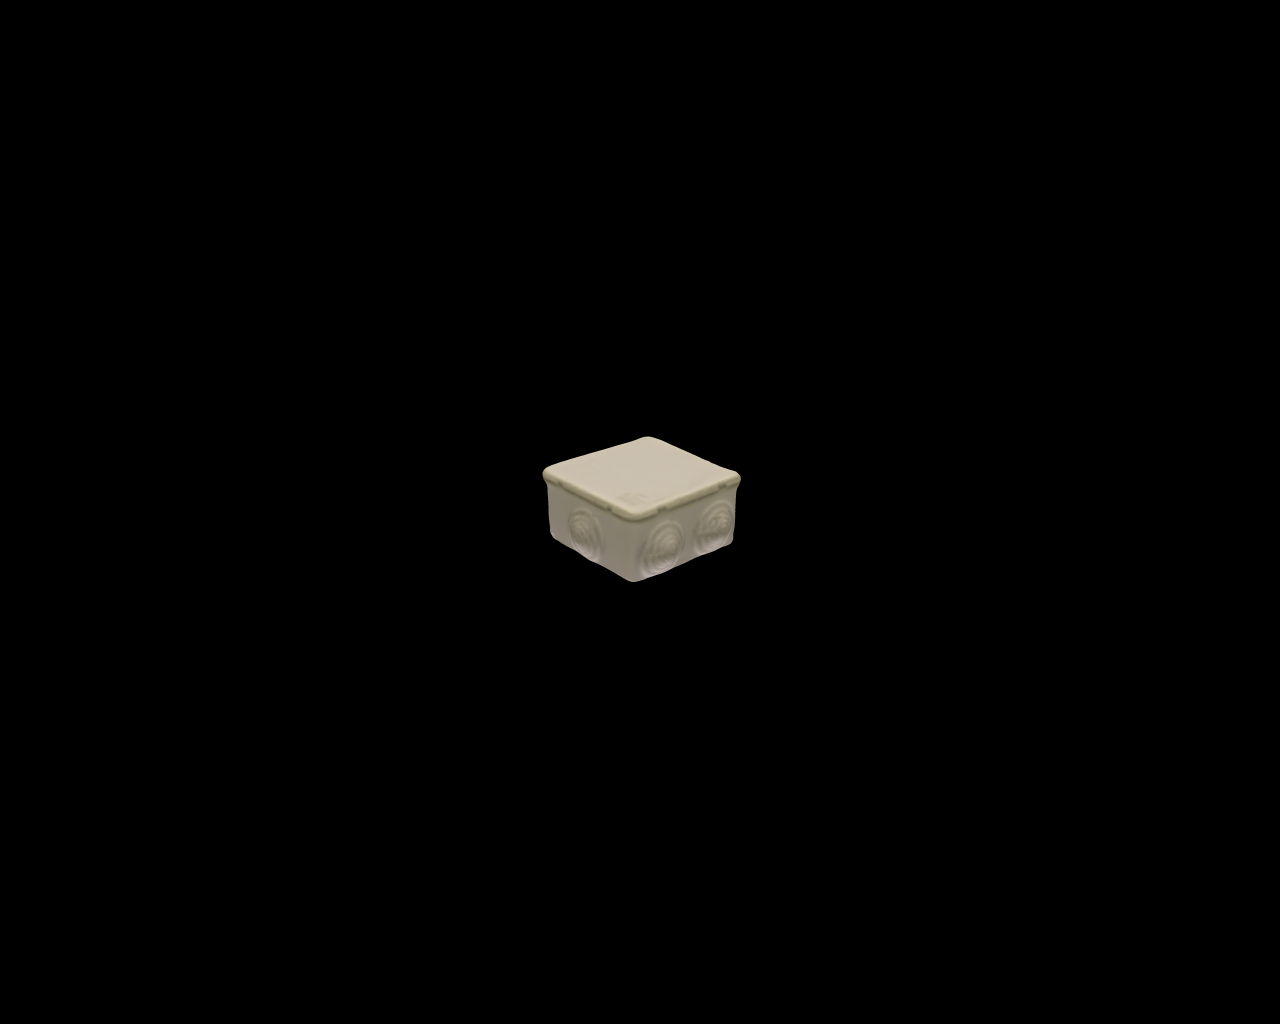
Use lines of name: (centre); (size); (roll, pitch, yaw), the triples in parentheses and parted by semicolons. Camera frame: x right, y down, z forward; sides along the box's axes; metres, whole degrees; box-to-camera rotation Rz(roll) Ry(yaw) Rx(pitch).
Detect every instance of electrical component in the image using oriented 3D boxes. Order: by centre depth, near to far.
electrical component: (0.001, -0.003, 0.650); (0.100, 0.048, 0.100); (-20, 32, -36)
